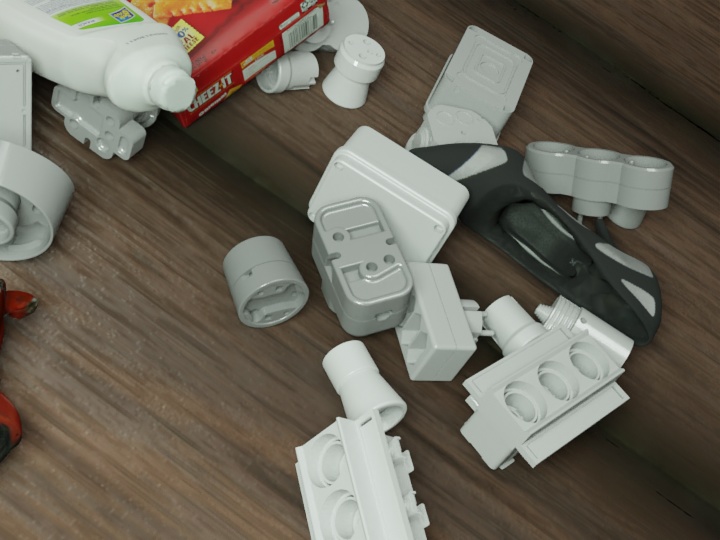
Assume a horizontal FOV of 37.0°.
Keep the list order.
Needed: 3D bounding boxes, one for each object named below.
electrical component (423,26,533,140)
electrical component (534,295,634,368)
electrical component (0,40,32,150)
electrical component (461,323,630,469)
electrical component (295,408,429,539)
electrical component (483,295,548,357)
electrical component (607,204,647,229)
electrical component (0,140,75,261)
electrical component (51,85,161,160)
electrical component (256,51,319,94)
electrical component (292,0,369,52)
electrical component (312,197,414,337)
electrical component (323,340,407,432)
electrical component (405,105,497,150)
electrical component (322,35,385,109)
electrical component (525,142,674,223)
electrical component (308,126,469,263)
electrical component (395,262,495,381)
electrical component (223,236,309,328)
[{"bbox_3d":[0.116,-0.178,1.060,0.078,0.057,0.113,28,45,-2],"label":"electrical component"},{"bbox_3d":[0.182,0.054,0.901,0.081,0.043,0.043,33,45,3],"label":"electrical component"},{"bbox_3d":[-0.280,-0.118,0.789,0.062,0.096,0.061,-9,29,-33],"label":"electrical component"},{"bbox_3d":[0.138,0.100,0.824,0.121,0.063,0.078,-24,66,-40],"label":"electrical component"},{"bbox_3d":[0.007,0.164,0.698,0.063,0.079,0.121,21,41,-41],"label":"electrical component"},{"bbox_3d":[0.126,0.049,0.880,0.040,0.040,0.046,-17,57,-37],"label":"electrical component"},{"bbox_3d":[0.269,-0.074,1.049,0.045,0.055,0.045,15,47,-16],"label":"electrical component"},{"bbox_3d":[-0.250,-0.053,0.737,0.099,0.099,0.064,16,53,-14],"label":"electrical component"},{"bbox_3d":[-0.196,-0.130,0.858,0.078,0.058,0.057,36,48,5],"label":"electrical component"},{"bbox_3d":[-0.066,-0.182,0.984,0.046,0.040,0.040,-10,57,-40],"label":"electrical component"},{"bbox_3d":[-0.051,-0.229,0.998,0.138,0.052,0.074,-6,13,-31],"label":"electrical component"},{"bbox_3d":[0.000,0.000,0.833,0.054,0.059,0.095,-15,60,-15],"label":"electrical component"},{"bbox_3d":[0.000,0.084,0.784,0.044,0.044,0.065,-8,52,-32],"label":"electrical component"},{"bbox_3d":[0.085,-0.108,0.987,0.080,0.051,0.080,14,47,-16],"label":"electrical component"},{"bbox_3d":[-0.006,-0.185,1.005,0.045,0.055,0.045,14,47,-16],"label":"electrical component"},{"bbox_3d":[0.220,-0.073,1.011,0.138,0.073,0.052,13,22,23],"label":"electrical component"},{"bbox_3d":[0.022,-0.054,0.889,0.113,0.078,0.057,32,42,2],"label":"electrical component"},{"bbox_3d":[0.072,0.041,0.852,0.076,0.047,0.083,4,50,-26],"label":"electrical component"},{"bbox_3d":[-0.072,0.008,0.804,0.055,0.055,0.047,-5,51,-30],"label":"electrical component"}]
